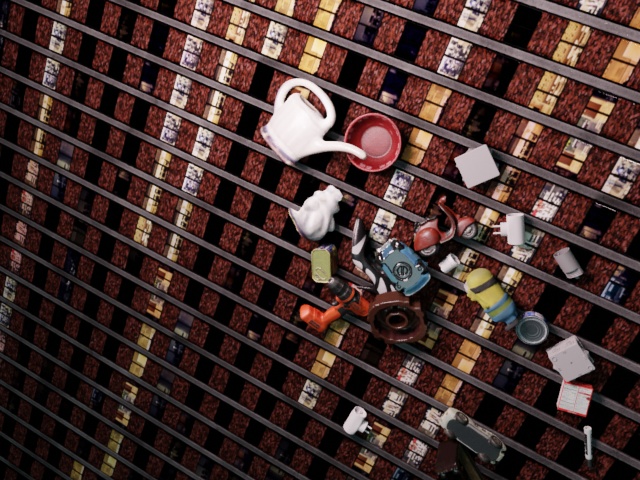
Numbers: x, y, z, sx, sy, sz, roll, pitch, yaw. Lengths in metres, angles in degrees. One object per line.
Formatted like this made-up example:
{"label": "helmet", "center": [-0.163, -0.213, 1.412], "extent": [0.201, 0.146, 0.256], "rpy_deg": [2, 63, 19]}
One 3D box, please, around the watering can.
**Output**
{"label": "watering can", "center": [-0.034, -0.296, 1.448], "extent": [0.221, 0.104, 0.352], "rpy_deg": [-44, 68, 21]}

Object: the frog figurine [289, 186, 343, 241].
{"label": "frog figurine", "center": [0.005, -0.075, 1.496], "extent": [0.158, 0.125, 0.135], "rpy_deg": [-29, 125, 14]}
